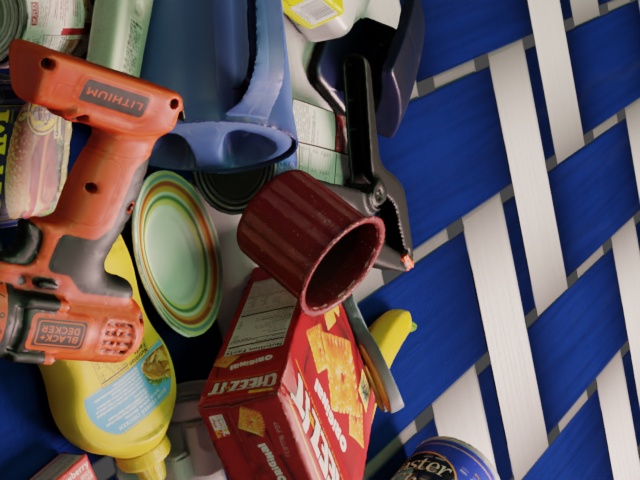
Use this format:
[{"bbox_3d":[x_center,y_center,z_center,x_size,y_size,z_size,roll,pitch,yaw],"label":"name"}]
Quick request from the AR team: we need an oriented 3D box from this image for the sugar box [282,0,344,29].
[{"bbox_3d":[-0.026,-0.279,0.922,0.093,0.048,0.176,29,50,-49],"label":"sugar box"}]

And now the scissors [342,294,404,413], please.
[{"bbox_3d":[0.030,0.076,0.987,0.096,0.016,0.202,83,-16,-59],"label":"scissors"}]

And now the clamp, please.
[{"bbox_3d":[0.040,-0.052,0.971,0.209,0.036,0.164,53,51,-43],"label":"clamp"}]

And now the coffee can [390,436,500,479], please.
[{"bbox_3d":[0.103,0.272,1.042,0.140,0.103,0.103,-36,116,-49],"label":"coffee can"}]

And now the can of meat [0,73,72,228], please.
[{"bbox_3d":[-0.206,-0.056,0.672,0.083,0.058,0.102,-13,118,-56],"label":"can of meat"}]

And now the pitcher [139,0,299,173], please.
[{"bbox_3d":[-0.082,-0.178,0.782,0.145,0.149,0.243,31,54,-71],"label":"pitcher"}]

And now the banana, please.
[{"bbox_3d":[0.054,0.133,1.042,0.069,0.037,0.197,58,45,-31],"label":"banana"}]

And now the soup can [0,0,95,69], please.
[{"bbox_3d":[-0.191,-0.144,0.679,0.102,0.069,0.068,-36,117,-71],"label":"soup can"}]

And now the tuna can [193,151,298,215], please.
[{"bbox_3d":[-0.060,-0.063,0.861,0.033,0.086,0.086,-4,91,-55],"label":"tuna can"}]

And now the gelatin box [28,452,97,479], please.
[{"bbox_3d":[-0.182,0.199,0.720,0.089,0.030,0.073,-40,119,-48],"label":"gelatin box"}]

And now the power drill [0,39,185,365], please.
[{"bbox_3d":[-0.169,-0.018,0.628,0.184,0.057,0.188,11,102,-43],"label":"power drill"}]

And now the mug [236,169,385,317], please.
[{"bbox_3d":[-0.005,0.001,0.837,0.093,0.082,0.117,-54,155,5],"label":"mug"}]

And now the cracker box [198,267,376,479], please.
[{"bbox_3d":[-0.016,0.133,0.858,0.213,0.072,0.164,-73,146,-63],"label":"cracker box"}]

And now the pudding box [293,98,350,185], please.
[{"bbox_3d":[-0.007,-0.075,0.974,0.113,0.039,0.090,10,81,-51],"label":"pudding box"}]

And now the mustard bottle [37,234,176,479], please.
[{"bbox_3d":[-0.150,0.091,0.749,0.096,0.058,0.191,-41,119,-45],"label":"mustard bottle"}]
